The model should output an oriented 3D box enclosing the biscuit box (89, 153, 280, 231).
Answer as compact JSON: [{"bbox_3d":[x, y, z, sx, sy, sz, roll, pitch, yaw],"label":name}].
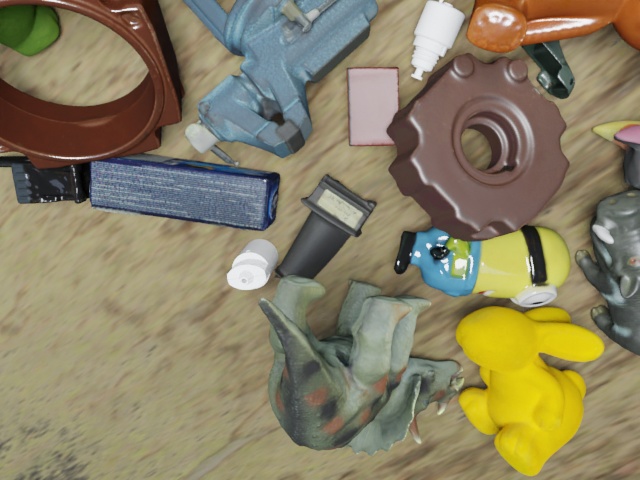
[{"bbox_3d":[-0.149,-0.056,0.603,0.203,0.059,0.062,9,107,5],"label":"biscuit box"}]

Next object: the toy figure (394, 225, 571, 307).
[{"bbox_3d":[0.173,0.020,0.577,0.180,0.082,0.089,11,111,6],"label":"toy figure"}]

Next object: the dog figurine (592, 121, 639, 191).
[{"bbox_3d":[0.380,-0.124,0.494,0.219,0.108,0.191,0,108,10],"label":"dog figurine"}]

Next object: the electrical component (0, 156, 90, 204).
[{"bbox_3d":[-0.313,-0.071,0.611,0.119,0.075,0.047,-1,107,3],"label":"electrical component"}]

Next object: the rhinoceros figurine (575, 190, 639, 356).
[{"bbox_3d":[0.316,0.037,0.549,0.073,0.112,0.190,-17,112,14],"label":"rhinoceros figurine"}]

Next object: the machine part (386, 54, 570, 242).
[{"bbox_3d":[0.155,-0.089,0.519,0.179,0.056,0.179,1,85,-15],"label":"machine part"}]

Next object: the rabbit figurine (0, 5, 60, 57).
[{"bbox_3d":[-0.304,-0.293,0.515,0.121,0.159,0.170,43,92,3],"label":"rabbit figurine"}]

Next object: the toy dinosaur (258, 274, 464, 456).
[{"bbox_3d":[0.023,0.137,0.522,0.131,0.404,0.192,10,89,31],"label":"toy dinosaur"}]

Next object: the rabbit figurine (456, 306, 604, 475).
[{"bbox_3d":[0.220,0.139,0.582,0.162,0.122,0.173,-33,107,6],"label":"rabbit figurine"}]

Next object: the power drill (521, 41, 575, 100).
[{"bbox_3d":[0.279,-0.229,0.487,0.232,0.086,0.207,44,111,-6],"label":"power drill"}]

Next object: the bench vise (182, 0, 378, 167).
[{"bbox_3d":[-0.075,-0.202,0.512,0.223,0.129,0.240,-42,86,13],"label":"bench vise"}]

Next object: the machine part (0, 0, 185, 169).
[{"bbox_3d":[-0.242,-0.165,0.503,0.201,0.087,0.201,-11,147,-4],"label":"machine part"}]

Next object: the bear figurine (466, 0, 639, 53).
[{"bbox_3d":[0.222,-0.188,0.407,0.196,0.132,0.120,21,124,6],"label":"bear figurine"}]

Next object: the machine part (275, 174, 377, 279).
[{"bbox_3d":[-0.001,-0.002,0.615,0.084,0.039,0.138,28,107,-11],"label":"machine part"}]
